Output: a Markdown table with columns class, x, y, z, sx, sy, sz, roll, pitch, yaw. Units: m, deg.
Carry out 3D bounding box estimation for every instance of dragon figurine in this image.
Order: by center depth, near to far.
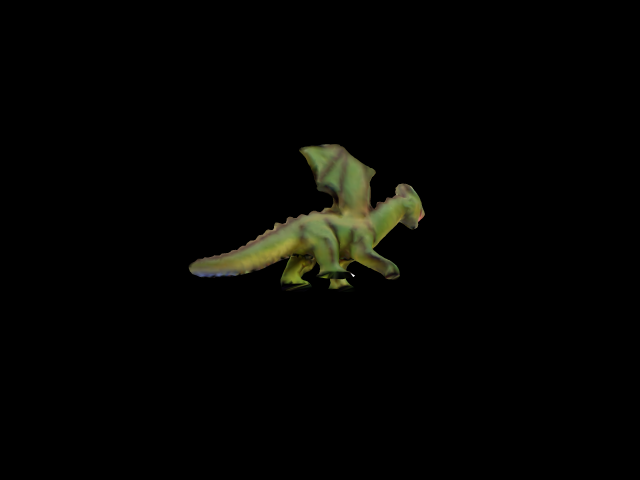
| class | x | y | z | sx | sy | sz | roll | pitch | yaw |
| --- | --- | --- | --- | --- | --- | --- | --- | --- | --- |
| dragon figurine | 0.003 | -0.043 | 0.850 | 0.410 | 0.246 | 0.120 | 6 | -19 | -20 |
